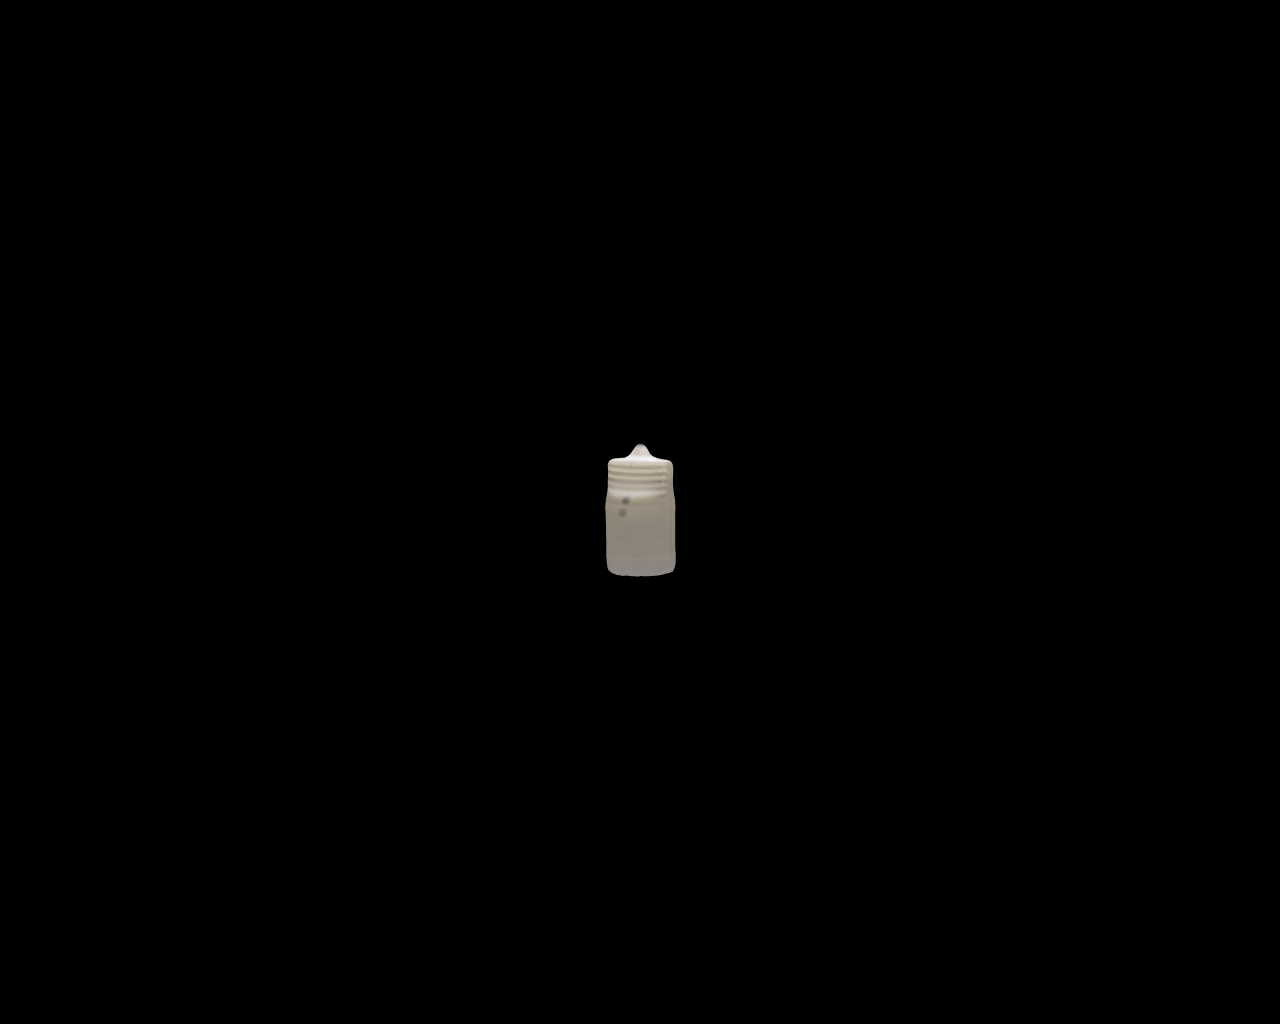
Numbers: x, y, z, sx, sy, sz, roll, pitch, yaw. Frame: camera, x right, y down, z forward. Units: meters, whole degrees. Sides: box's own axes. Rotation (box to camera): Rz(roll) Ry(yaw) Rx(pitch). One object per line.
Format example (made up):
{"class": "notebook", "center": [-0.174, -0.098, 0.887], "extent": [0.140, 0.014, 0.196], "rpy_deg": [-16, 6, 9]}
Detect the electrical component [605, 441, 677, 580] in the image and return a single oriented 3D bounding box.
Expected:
{"class": "electrical component", "center": [0.001, -0.003, 0.650], "extent": [0.043, 0.080, 0.043], "rpy_deg": [0, 7, 0]}
